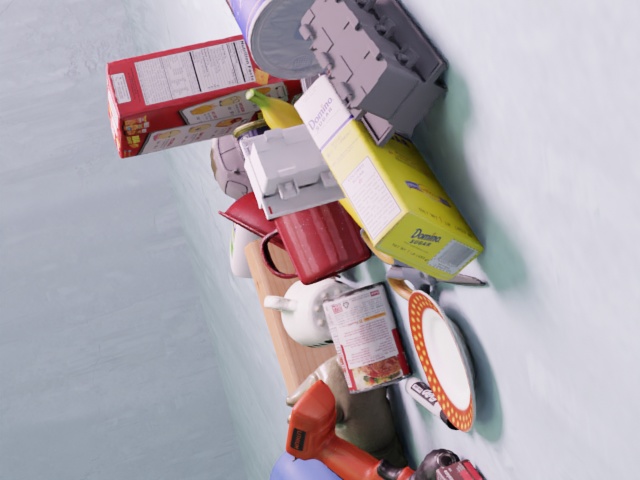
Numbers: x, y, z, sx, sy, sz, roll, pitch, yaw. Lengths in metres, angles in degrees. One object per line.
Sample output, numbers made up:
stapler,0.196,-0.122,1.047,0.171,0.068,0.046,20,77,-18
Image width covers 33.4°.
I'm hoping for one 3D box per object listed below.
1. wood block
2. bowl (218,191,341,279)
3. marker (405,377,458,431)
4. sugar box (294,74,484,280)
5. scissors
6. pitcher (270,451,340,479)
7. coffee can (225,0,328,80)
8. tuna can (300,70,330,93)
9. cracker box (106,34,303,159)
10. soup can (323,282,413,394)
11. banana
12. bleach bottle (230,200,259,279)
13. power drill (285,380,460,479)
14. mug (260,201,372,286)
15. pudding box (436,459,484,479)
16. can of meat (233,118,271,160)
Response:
wood block,-0.022,0.092,1.358,0.091,0.090,0.206,147,105,-79
bowl,-0.035,-0.016,1.234,0.162,0.055,0.162,29,178,1
marker,0.109,0.156,1.019,0.121,0.020,0.020,-150,45,-73
sugar box,0.051,-0.052,0.832,0.093,0.048,0.176,24,-150,-42
scissors,0.080,0.014,0.913,0.096,0.016,0.202,51,167,2
pitcher,0.026,0.389,1.449,0.149,0.145,0.243,61,171,-25
coffee can,-0.035,-0.226,0.949,0.103,0.102,0.140,88,162,-50
tuna can,0.008,-0.149,1.024,0.086,0.033,0.086,163,90,-78
cracker box,-0.127,-0.164,1.181,0.164,0.213,0.072,130,125,-76
soup can,0.048,0.101,1.102,0.068,0.068,0.102,144,110,-78
banana,0.005,-0.073,1.041,0.198,0.069,0.037,45,118,12
bleach bottle,-0.097,-0.055,1.551,0.251,0.068,0.102,96,174,-51
power drill,0.055,0.226,1.089,0.188,0.057,0.184,35,145,19
mug,-0.007,0.001,1.121,0.081,0.117,0.093,67,-167,5
pudding box,0.144,0.271,0.971,0.090,0.039,0.113,-128,24,-57
can of meat,-0.029,-0.090,1.118,0.057,0.102,0.084,157,94,-77
